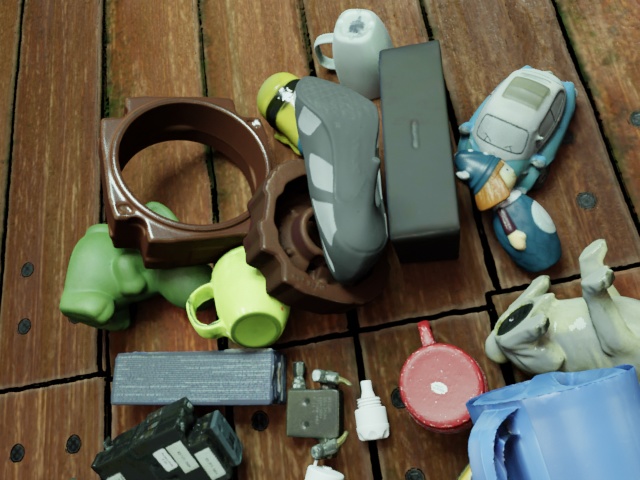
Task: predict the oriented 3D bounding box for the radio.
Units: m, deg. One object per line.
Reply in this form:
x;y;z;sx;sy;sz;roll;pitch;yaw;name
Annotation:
0.113;-0.092;0.609;0.073;0.131;0.229;-4;71;13;radio

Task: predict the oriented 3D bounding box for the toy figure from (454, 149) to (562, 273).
0.202;-0.037;0.579;0.058;0.064;0.154;-35;97;9;toy figure

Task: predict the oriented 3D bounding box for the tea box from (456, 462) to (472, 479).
0.180;0.250;0.512;0.098;0.068;0.169;34;85;21;tea box

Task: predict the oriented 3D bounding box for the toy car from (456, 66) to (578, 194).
0.229;-0.135;0.609;0.109;0.102;0.161;33;85;21;toy car

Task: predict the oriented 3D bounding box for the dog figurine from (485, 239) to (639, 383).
0.283;0.121;0.522;0.190;0.121;0.172;47;132;2;dog figurine

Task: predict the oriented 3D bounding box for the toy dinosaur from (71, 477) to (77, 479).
-0.217;0.422;0.496;0.131;0.192;0.405;-40;68;-2;toy dinosaur

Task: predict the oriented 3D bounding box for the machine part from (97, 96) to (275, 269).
-0.156;-0.074;0.650;0.201;0.087;0.201;-6;65;-24;machine part

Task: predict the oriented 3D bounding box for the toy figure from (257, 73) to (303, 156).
-0.005;-0.144;0.682;0.082;0.089;0.180;-39;64;-8;toy figure

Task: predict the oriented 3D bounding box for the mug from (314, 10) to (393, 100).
0.044;-0.246;0.693;0.110;0.107;0.081;20;77;18;mug

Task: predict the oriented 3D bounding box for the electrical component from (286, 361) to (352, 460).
-0.001;0.187;0.593;0.078;0.045;0.102;3;73;15;electrical component

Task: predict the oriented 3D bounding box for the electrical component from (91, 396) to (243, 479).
-0.155;0.241;0.582;0.134;0.058;0.114;-25;108;6;electrical component

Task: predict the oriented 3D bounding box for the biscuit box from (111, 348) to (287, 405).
-0.142;0.162;0.632;0.203;0.059;0.063;-4;73;13;biscuit box

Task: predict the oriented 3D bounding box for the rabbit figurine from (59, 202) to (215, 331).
-0.213;0.042;0.681;0.170;0.121;0.159;4;65;-2;rabbit figurine

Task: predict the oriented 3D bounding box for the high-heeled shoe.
0.014;-0.073;0.587;0.086;0.145;0.249;-1;38;-18;high-heeled shoe

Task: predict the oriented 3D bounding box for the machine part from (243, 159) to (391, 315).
-0.001;-0.002;0.601;0.179;0.056;0.179;14;59;-25;machine part
